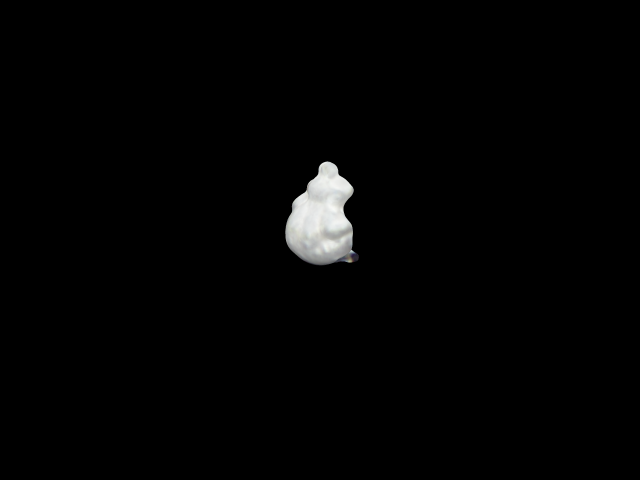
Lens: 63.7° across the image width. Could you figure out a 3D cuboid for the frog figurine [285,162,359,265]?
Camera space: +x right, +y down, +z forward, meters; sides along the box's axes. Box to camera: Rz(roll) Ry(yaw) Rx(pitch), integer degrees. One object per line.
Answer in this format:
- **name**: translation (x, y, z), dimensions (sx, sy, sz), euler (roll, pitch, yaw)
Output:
- **frog figurine**: translation (0.003, -0.043, 0.850), dimensions (0.123, 0.156, 0.140), euler (-14, 37, -19)
